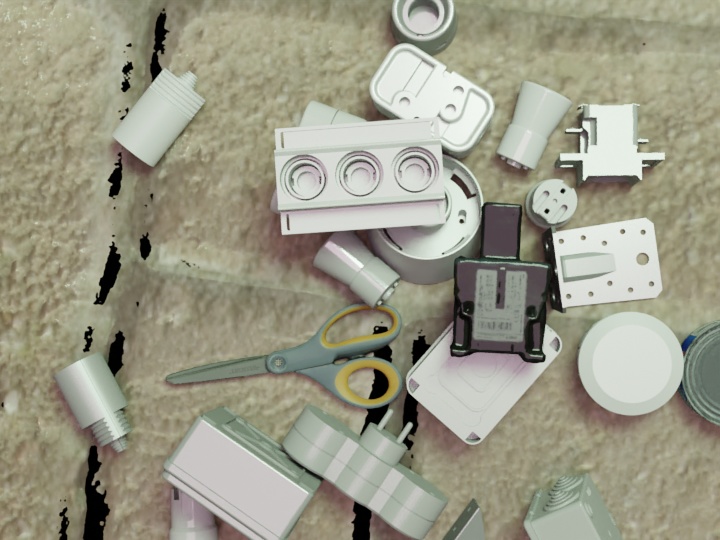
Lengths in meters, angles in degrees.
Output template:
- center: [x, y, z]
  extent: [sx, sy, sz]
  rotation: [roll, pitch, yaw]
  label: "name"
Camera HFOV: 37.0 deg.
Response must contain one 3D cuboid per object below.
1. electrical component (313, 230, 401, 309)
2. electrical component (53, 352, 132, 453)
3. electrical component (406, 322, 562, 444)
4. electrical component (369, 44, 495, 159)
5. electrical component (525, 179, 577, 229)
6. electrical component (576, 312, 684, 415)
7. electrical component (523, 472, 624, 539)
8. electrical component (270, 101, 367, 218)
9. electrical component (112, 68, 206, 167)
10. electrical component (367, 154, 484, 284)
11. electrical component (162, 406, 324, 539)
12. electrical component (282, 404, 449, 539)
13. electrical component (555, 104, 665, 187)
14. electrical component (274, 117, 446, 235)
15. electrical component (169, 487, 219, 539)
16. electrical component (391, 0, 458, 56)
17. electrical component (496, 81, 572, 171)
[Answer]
- center: [0.000, 0.000, 0.872]
  extent: [0.065, 0.044, 0.044]
  rotation: [41, 92, 10]
  label: "electrical component"
- center: [-0.216, 0.114, 0.891]
  extent: [0.043, 0.043, 0.081]
  rotation: [-29, 88, 4]
  label: "electrical component"
- center: [0.098, 0.074, 0.860]
  extent: [0.078, 0.057, 0.113]
  rotation: [41, 92, 4]
  label: "electrical component"
- center: [0.058, -0.134, 0.864]
  extent: [0.095, 0.059, 0.053]
  rotation: [33, 92, 4]
  label: "electrical component"
- center: [0.154, -0.054, 0.862]
  extent: [0.040, 0.046, 0.040]
  rotation: [0, 89, 4]
  label: "electrical component"
- center: [0.212, 0.073, 0.854]
  extent: [0.080, 0.051, 0.080]
  rotation: [0, 89, 5]
  label: "electrical component"
- center: [0.173, 0.213, 0.833]
  extent: [0.048, 0.100, 0.099]
  rotation: [-28, 87, 16]
  label: "electrical component"
- center: [-0.027, -0.081, 0.873]
  extent: [0.059, 0.054, 0.095]
  rotation: [21, 91, 4]
  label: "electrical component"
- center: [-0.163, -0.130, 0.890]
  extent: [0.043, 0.043, 0.081]
  rotation: [39, 92, 4]
  label: "electrical component"
- center: [0.054, -0.044, 0.874]
  extent: [0.099, 0.064, 0.099]
  rotation: [-1, 76, 3]
  label: "electrical component"
- center: [-0.089, 0.161, 0.848]
  extent: [0.109, 0.109, 0.056]
  rotation: [34, 89, 4]
  label: "electrical component"
- center: [0.013, 0.148, 0.868]
  extent: [0.138, 0.052, 0.073]
  rotation: [34, 92, 4]
  label: "electrical component"
- center: [0.199, -0.100, 0.862]
  extent: [0.081, 0.042, 0.063]
  rotation: [0, 88, 4]
  label: "electrical component"
- center: [0.001, -0.070, 0.811]
  extent: [0.121, 0.063, 0.078]
  rotation: [-4, 90, 2]
  label: "electrical component"
- center: [-0.138, 0.202, 0.886]
  extent: [0.040, 0.040, 0.046]
  rotation: [-5, 83, 4]
  label: "electrical component"
- center: [0.052, -0.205, 0.872]
  extent: [0.055, 0.047, 0.055]
  rotation: [0, 89, 4]
  label: "electrical component"
- center: [0.138, -0.114, 0.868]
  extent: [0.044, 0.044, 0.065]
  rotation: [25, 96, 4]
  label: "electrical component"
